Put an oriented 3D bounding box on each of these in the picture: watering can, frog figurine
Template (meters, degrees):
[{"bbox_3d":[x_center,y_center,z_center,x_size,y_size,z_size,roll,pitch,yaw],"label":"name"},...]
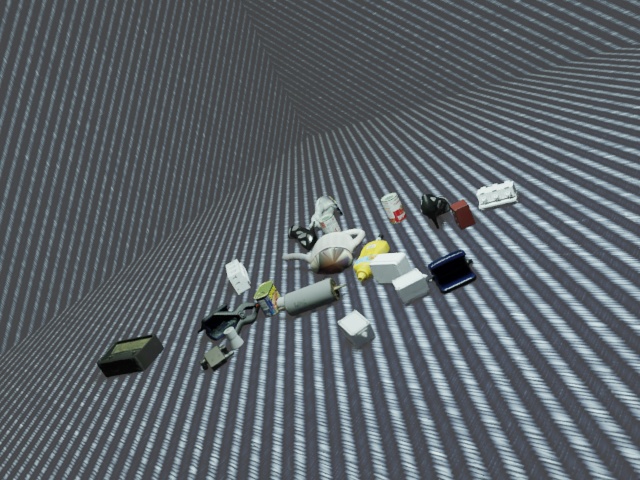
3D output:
[{"bbox_3d":[0.007,0.054,1.890,0.346,0.102,0.228,-22,21,13],"label":"watering can"},{"bbox_3d":[0.007,-0.116,2.299,0.160,0.124,0.136,-38,-13,-4],"label":"frog figurine"}]
